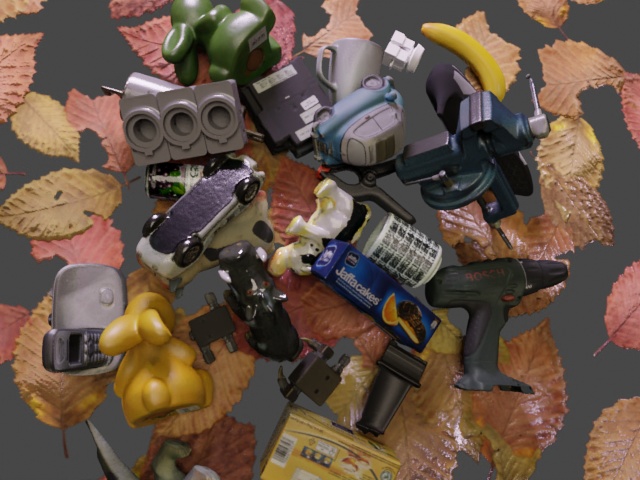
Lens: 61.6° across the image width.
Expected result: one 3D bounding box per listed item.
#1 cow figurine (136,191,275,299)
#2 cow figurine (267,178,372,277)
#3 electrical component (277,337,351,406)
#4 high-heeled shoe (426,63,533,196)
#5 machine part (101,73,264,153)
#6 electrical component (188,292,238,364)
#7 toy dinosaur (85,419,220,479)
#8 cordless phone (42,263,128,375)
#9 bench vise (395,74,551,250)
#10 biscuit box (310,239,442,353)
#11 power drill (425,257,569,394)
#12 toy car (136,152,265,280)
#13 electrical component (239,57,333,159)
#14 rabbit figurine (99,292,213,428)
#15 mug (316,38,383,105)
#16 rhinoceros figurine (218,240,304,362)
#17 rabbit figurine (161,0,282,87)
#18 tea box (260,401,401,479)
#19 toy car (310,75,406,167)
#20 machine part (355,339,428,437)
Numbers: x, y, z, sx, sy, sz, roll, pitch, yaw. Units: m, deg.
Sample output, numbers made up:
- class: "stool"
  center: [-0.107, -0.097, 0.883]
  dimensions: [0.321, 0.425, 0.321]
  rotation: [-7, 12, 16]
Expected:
- class: "cow figurine"
  center: [-0.160, 0.007, 0.765]
  dimensions: [0.195, 0.085, 0.127]
  rotation: [-10, 75, -12]
- class: "cow figurine"
  center: [-0.003, -0.002, 0.793]
  dimensions: [0.098, 0.068, 0.167]
  rotation: [36, 90, -10]
- class: "electrical component"
  center: [-0.013, 0.190, 0.775]
  dimensions: [0.078, 0.045, 0.102]
  rotation: [42, 77, -30]
- class: "high-heeled shoe"
  center: [0.267, -0.184, 0.891]
  dimensions: [0.248, 0.086, 0.145]
  rotation: [39, 44, -18]
- class: "machine part"
  center: [-0.200, -0.186, 0.793]
  dimensions: [0.243, 0.079, 0.079]
  rotation: [17, 78, -7]
- class: "electrical component"
  center: [-0.157, 0.125, 0.772]
  dimensions: [0.063, 0.021, 0.094]
  rotation: [-23, 85, -12]
- class: "toy dinosaur"
  center: [-0.144, 0.388, 0.684]
  dimensions: [0.405, 0.131, 0.192]
  rotation: [23, 76, 1]
- class: "cordless phone"
  center: [-0.306, 0.097, 0.670]
  dimensions: [0.089, 0.184, 0.146]
  rotation: [-2, 80, -5]
- class: "bench vise"
  center: [0.241, -0.101, 0.793]
  dimensions: [0.224, 0.240, 0.129]
  rotation: [-25, 41, 23]
- class: "biscuit box"
  center: [0.080, 0.080, 0.765]
  dimensions: [0.202, 0.059, 0.063]
  rotation: [39, 80, -22]
- class: "power drill"
  center: [0.278, 0.128, 0.816]
  dimensions: [0.232, 0.086, 0.207]
  rotation: [3, 83, -8]
- class: "toy car"
  center: [-0.155, -0.038, 0.710]
  dimensions: [0.074, 0.056, 0.202]
  rotation: [34, 67, 15]
- class: "electrical component"
  center: [-0.046, -0.197, 0.832]
  dimensions: [0.115, 0.058, 0.134]
  rotation: [-30, 86, -11]
- class: "rabbit figurine"
  center: [-0.226, 0.146, 0.705]
  dimensions: [0.122, 0.162, 0.173]
  rotation: [-14, 64, 0]
- class: "mug"
  center: [0.044, -0.252, 0.839]
  dimensions: [0.109, 0.081, 0.107]
  rotation: [6, 90, -38]
- class: "rhinoceros figurine"
  center: [-0.084, 0.086, 0.723]
  dimensions: [0.073, 0.112, 0.190]
  rotation: [-27, 117, -11]
- class: "rabbit figurine"
  center: [-0.166, -0.306, 0.821]
  dimensions: [0.170, 0.121, 0.159]
  rotation: [38, 82, 18]
- class: "tea box"
  center: [0.013, 0.305, 0.739]
  dimensions: [0.170, 0.068, 0.098]
  rotation: [28, 86, -5]
- class: "toy car"
  center: [0.070, -0.161, 0.786]
  dimensions: [0.162, 0.109, 0.103]
  rotation: [-32, 54, -20]
- class: "machine part"
  center: [0.101, 0.223, 0.790]
  dimensions: [0.084, 0.039, 0.139]
  rotation: [35, 75, -7]
